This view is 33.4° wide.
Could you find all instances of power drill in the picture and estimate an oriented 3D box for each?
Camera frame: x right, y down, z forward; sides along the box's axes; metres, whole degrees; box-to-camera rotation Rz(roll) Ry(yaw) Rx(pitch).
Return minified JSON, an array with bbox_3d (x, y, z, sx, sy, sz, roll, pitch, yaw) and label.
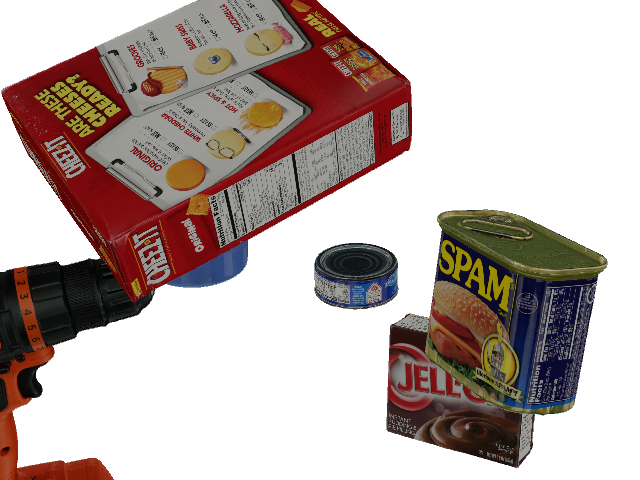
[{"bbox_3d":[-0.185,0.104,0.689,0.184,0.188,0.057,-12,26,-9],"label":"power drill"}]

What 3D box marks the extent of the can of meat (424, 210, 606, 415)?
[{"bbox_3d":[0.102,0.037,0.585,0.057,0.084,0.102,-3,19,-26],"label":"can of meat"}]

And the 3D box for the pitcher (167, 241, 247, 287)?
[{"bbox_3d":[-0.144,-0.078,1.073,0.149,0.243,0.144,12,28,26],"label":"pitcher"}]

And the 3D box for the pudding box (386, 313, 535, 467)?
[{"bbox_3d":[0.106,0.111,0.808,0.114,0.090,0.039,10,21,28],"label":"pudding box"}]

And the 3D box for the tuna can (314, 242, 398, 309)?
[{"bbox_3d":[0.036,0.035,1.080,0.086,0.034,0.086,-1,26,0],"label":"tuna can"}]

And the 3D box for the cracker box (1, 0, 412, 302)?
[{"bbox_3d":[-0.072,-0.077,0.697,0.213,0.072,0.164,-30,53,-17],"label":"cracker box"}]
